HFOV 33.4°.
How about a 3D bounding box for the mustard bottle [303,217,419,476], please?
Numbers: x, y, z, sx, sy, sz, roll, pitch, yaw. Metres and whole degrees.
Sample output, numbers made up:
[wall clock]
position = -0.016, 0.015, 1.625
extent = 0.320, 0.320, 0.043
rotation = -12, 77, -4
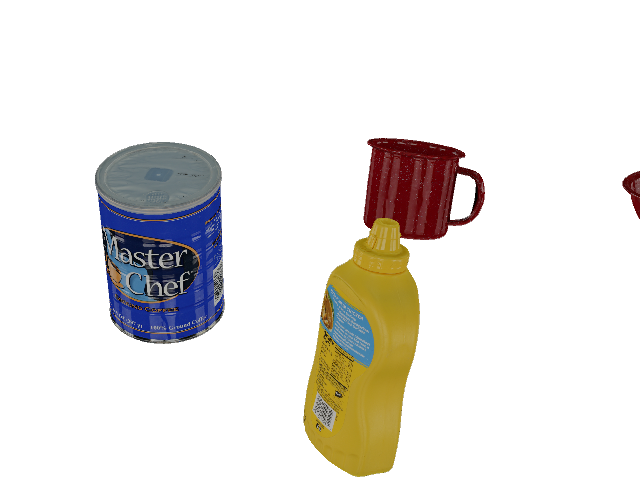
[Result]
[mustard bottle]
position = 0.034, 0.074, 0.807
extent = 0.058, 0.192, 0.096
rotation = -3, 24, -27

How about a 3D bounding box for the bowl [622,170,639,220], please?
[bowl]
position = 0.370, -0.025, 1.021
extent = 0.162, 0.055, 0.162
rotation = 0, 19, 0

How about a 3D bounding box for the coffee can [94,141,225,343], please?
[coffee can]
position = -0.134, 0.002, 0.908
extent = 0.103, 0.140, 0.103
rotation = 1, 35, -1

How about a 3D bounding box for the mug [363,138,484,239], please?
[mug]
position = 0.097, -0.047, 1.008
extent = 0.117, 0.081, 0.093
rotation = 10, 14, 14
